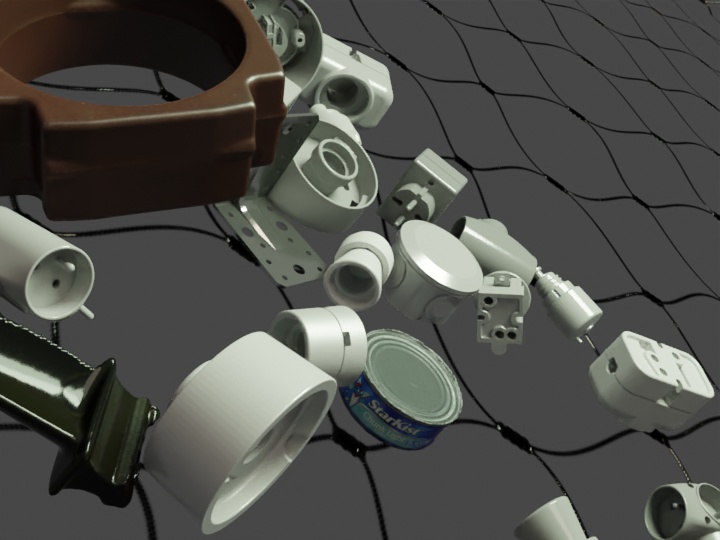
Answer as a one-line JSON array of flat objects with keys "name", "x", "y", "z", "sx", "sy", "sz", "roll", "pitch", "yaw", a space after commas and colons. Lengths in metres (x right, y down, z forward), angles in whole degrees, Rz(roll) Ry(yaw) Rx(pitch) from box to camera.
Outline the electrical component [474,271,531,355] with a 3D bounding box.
[{"name": "electrical component", "x": 0.119, "y": 0.030, "z": 0.903, "sx": 0.048, "sy": 0.066, "sz": 0.055, "roll": 2, "pitch": 22, "yaw": 9}]

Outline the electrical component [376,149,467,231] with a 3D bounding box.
[{"name": "electrical component", "x": 0.048, "y": -0.058, "z": 0.936, "sx": 0.047, "sy": 0.065, "sz": 0.076, "roll": 39, "pitch": 31, "yaw": 3}]

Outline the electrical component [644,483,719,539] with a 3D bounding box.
[{"name": "electrical component", "x": 0.268, "y": 0.208, "z": 0.825, "sx": 0.077, "sy": 0.044, "sz": 0.079, "roll": 19, "pitch": 35, "yaw": -28}]

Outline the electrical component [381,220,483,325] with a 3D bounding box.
[{"name": "electrical component", "x": 0.056, "y": 0.002, "z": 0.878, "sx": 0.080, "sy": 0.051, "sz": 0.080, "roll": 26, "pitch": 32, "yaw": -18}]

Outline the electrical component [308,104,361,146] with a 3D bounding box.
[{"name": "electrical component", "x": -0.028, "y": -0.124, "z": 0.969, "sx": 0.043, "sy": 0.043, "sz": 0.062, "roll": 9, "pitch": 40, "yaw": -39}]

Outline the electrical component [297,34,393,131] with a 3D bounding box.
[{"name": "electrical component", "x": -0.018, "y": -0.180, "z": 1.043, "sx": 0.095, "sy": 0.053, "sz": 0.059, "roll": 23, "pitch": 33, "yaw": -22}]

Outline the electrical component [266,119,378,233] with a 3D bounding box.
[{"name": "electrical component", "x": -0.036, "y": -0.076, "z": 0.900, "sx": 0.099, "sy": 0.064, "sz": 0.099, "roll": 25, "pitch": 45, "yaw": -28}]

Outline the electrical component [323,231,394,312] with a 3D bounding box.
[{"name": "electrical component", "x": 0.000, "y": 0.000, "z": 0.829, "sx": 0.045, "sy": 0.045, "sz": 0.055, "roll": 35, "pitch": 30, "yaw": -5}]

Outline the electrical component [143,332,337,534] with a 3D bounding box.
[{"name": "electrical component", "x": -0.071, "y": 0.083, "z": 0.589, "sx": 0.060, "sy": 0.108, "sz": 0.108, "roll": 39, "pitch": 30, "yaw": 15}]

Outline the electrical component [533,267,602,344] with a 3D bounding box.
[{"name": "electrical component", "x": 0.186, "y": 0.029, "z": 0.986, "sx": 0.078, "sy": 0.040, "sz": 0.040, "roll": 50, "pitch": 33, "yaw": 20}]

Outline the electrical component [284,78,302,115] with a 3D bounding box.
[{"name": "electrical component", "x": -0.101, "y": -0.151, "z": 0.925, "sx": 0.077, "sy": 0.047, "sz": 0.065, "roll": 35, "pitch": 31, "yaw": -3}]

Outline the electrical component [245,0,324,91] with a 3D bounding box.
[{"name": "electrical component", "x": -0.086, "y": -0.210, "z": 0.977, "sx": 0.099, "sy": 0.099, "sz": 0.064, "roll": 14, "pitch": 32, "yaw": -34}]

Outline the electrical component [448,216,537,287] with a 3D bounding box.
[{"name": "electrical component", "x": 0.116, "y": -0.020, "z": 0.976, "sx": 0.077, "sy": 0.044, "sz": 0.079, "roll": 30, "pitch": 31, "yaw": -13}]

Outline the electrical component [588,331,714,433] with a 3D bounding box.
[{"name": "electrical component", "x": 0.250, "y": 0.100, "z": 0.937, "sx": 0.095, "sy": 0.059, "sz": 0.053, "roll": 20, "pitch": 35, "yaw": -27}]

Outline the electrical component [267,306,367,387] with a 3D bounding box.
[{"name": "electrical component", "x": -0.031, "y": 0.052, "z": 0.720, "sx": 0.047, "sy": 0.055, "sz": 0.055, "roll": 1, "pitch": 46, "yaw": -40}]

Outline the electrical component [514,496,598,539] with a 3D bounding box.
[{"name": "electrical component", "x": 0.136, "y": 0.186, "z": 0.718, "sx": 0.045, "sy": 0.045, "sz": 0.055, "roll": -4, "pitch": 50, "yaw": -48}]

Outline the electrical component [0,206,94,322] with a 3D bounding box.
[{"name": "electrical component", "x": -0.184, "y": 0.005, "z": 0.624, "sx": 0.077, "sy": 0.044, "sz": 0.079, "roll": 25, "pitch": -19, "yaw": 38}]
